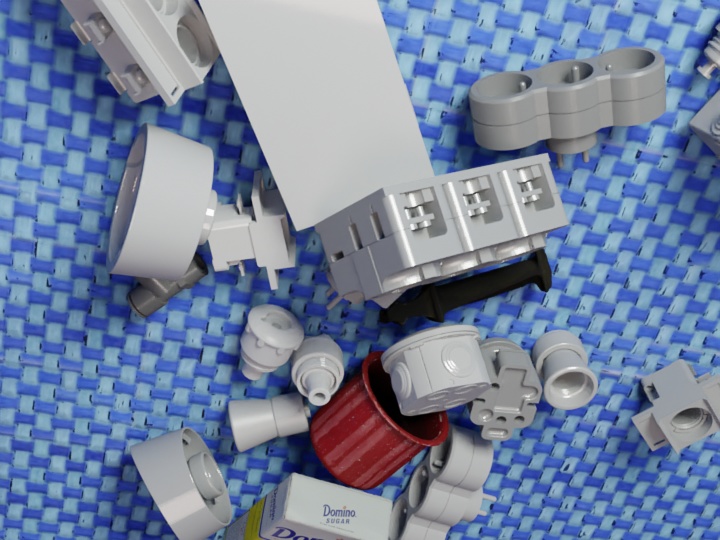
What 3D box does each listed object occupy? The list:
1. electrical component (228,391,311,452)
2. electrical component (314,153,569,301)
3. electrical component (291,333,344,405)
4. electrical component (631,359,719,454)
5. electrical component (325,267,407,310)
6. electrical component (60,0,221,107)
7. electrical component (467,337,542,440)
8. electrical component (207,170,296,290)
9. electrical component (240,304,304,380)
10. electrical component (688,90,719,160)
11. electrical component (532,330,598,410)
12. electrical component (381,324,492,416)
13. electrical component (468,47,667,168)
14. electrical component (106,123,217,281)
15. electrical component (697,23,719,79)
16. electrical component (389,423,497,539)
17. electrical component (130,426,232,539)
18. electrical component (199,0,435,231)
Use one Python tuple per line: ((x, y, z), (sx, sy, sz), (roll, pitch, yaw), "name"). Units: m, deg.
((-0.075, 0.125, 0.907), (0.065, 0.044, 0.044), (-13, 122, -2), "electrical component")
((0.059, -0.027, 0.746), (0.150, 0.089, 0.061), (-15, 84, -35), "electrical component")
((-0.034, 0.084, 0.871), (0.043, 0.062, 0.043), (-2, 122, -4), "electrical component")
((0.273, 0.114, 0.917), (0.081, 0.063, 0.042), (-30, 119, 13), "electrical component")
((0.000, 0.000, 0.819), (0.047, 0.065, 0.077), (37, 113, -24), "electrical component")
((-0.151, -0.173, 0.697), (0.063, 0.078, 0.121), (-14, 125, 30), "electrical component")
((0.116, 0.093, 0.893), (0.058, 0.057, 0.078), (6, 121, -9), "electrical component")
((-0.083, -0.028, 0.809), (0.064, 0.042, 0.081), (-8, 122, 2), "electrical component")
((-0.076, 0.062, 0.865), (0.048, 0.048, 0.062), (19, 125, -16), "electrical component")
((0.295, -0.087, 0.773), (0.100, 0.099, 0.048), (38, 99, -25), "electrical component")
((0.169, 0.082, 0.892), (0.045, 0.055, 0.045), (-2, 122, -3), "electrical component")
((0.060, 0.077, 0.838), (0.080, 0.051, 0.080), (-14, 159, -5), "electrical component")
((0.151, -0.108, 0.773), (0.138, 0.052, 0.073), (-11, 122, 2), "electrical component")
((-0.135, -0.044, 0.759), (0.060, 0.108, 0.108), (14, 120, -20), "electrical component")
((0.269, -0.167, 0.753), (0.040, 0.040, 0.078), (32, 114, -22), "electrical component")
((0.086, 0.203, 0.963), (0.074, 0.052, 0.138), (19, 119, -16), "electrical component")
((-0.152, 0.183, 0.905), (0.064, 0.099, 0.099), (-26, 121, 4), "electrical component")
((-0.027, -0.133, 0.737), (0.105, 0.060, 0.186), (-18, 122, 6), "electrical component")
